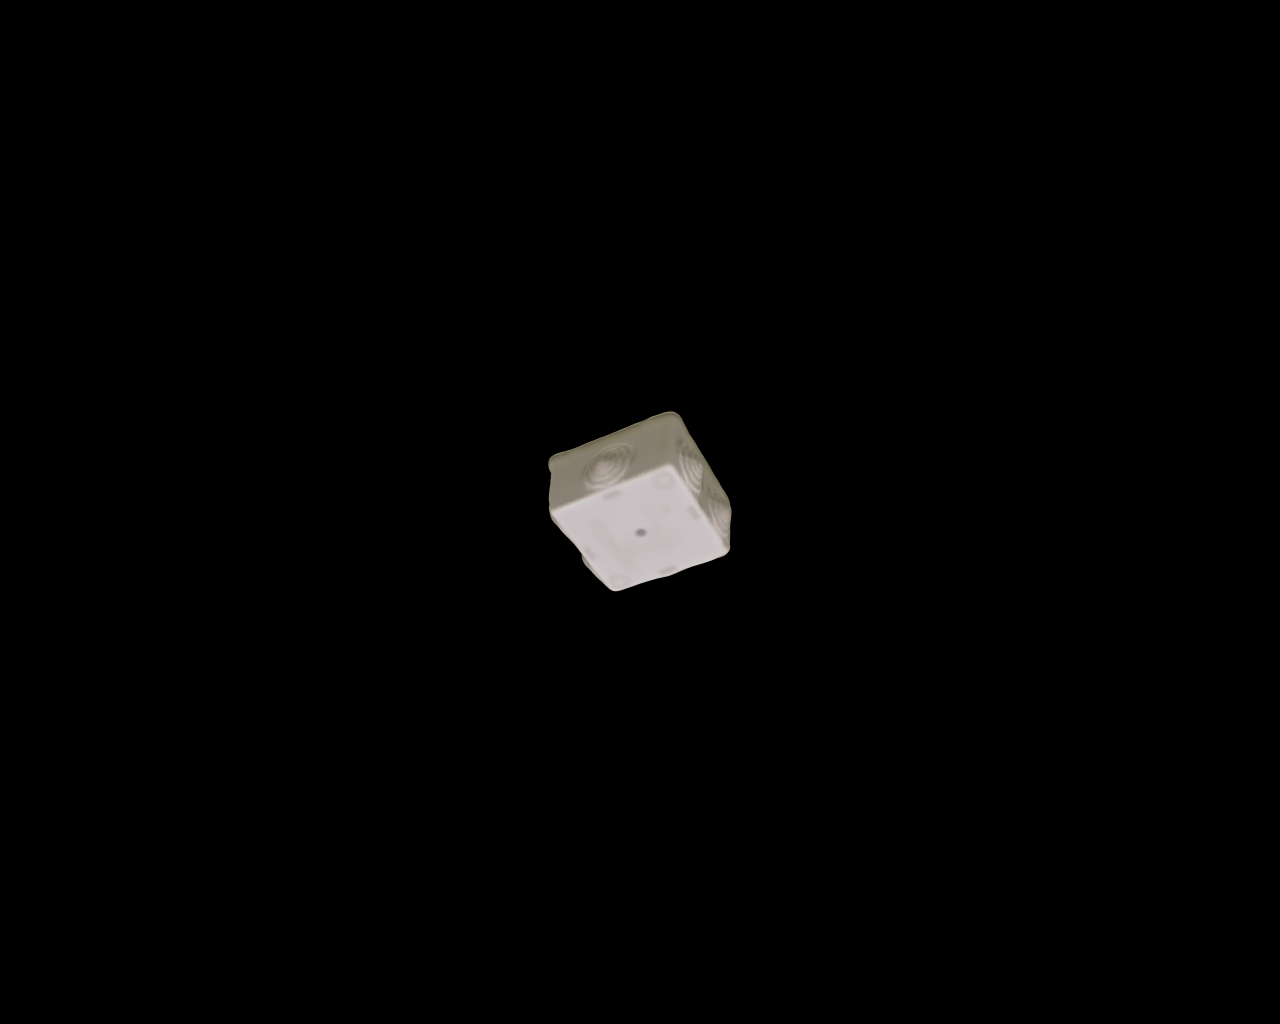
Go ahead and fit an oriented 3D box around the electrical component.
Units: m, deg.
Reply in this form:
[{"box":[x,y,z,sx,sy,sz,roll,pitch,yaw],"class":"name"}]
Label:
[{"box":[0.001,-0.003,0.650,0.099,0.048,0.099,-20,-50,17],"class":"electrical component"}]
